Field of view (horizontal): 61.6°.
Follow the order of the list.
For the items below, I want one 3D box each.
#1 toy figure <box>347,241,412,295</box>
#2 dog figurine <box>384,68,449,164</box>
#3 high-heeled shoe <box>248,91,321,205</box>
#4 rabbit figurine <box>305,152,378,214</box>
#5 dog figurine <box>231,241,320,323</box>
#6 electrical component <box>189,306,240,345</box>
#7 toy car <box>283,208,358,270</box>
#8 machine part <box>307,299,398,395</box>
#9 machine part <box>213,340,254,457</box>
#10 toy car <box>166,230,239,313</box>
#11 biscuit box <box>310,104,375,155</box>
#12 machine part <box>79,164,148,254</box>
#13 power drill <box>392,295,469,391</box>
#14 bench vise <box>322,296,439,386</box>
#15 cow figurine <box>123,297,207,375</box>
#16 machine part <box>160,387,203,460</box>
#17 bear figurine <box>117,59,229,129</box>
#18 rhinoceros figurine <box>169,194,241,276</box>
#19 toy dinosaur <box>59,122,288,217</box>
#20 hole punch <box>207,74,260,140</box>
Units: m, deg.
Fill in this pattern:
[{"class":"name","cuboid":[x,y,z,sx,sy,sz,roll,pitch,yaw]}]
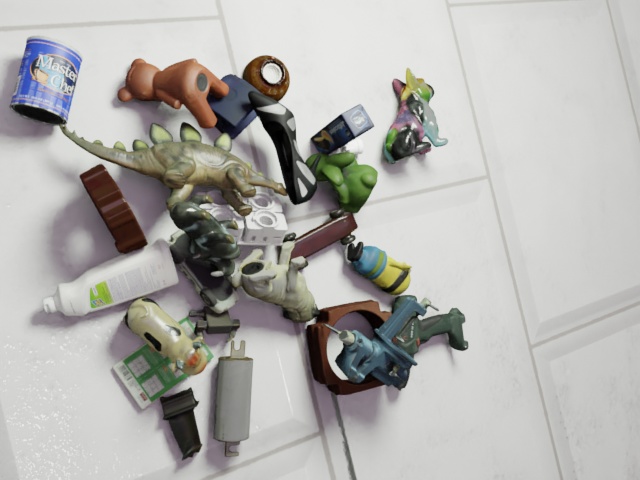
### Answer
[{"class":"toy figure","cuboid":[0.144,0.070,1.316,0.180,0.082,0.089,27,94,-26]},{"class":"dog figurine","cuboid":[0.225,-0.321,1.378,0.191,0.108,0.219,-19,88,-21]},{"class":"high-heeled shoe","cuboid":[-0.092,-0.194,1.166,0.248,0.086,0.145,41,60,-21]},{"class":"rabbit figurine","cuboid":[0.042,-0.147,1.269,0.170,0.159,0.121,22,86,-4]},{"class":"dog figurine","cuboid":[-0.095,0.122,1.182,0.172,0.121,0.190,-12,121,-6]},{"class":"electrical component","cuboid":[-0.226,0.182,1.156,0.102,0.078,0.045,-3,127,-30]},{"class":"toy car","cuboid":[-0.003,-0.004,1.274,0.202,0.053,0.089,-29,101,-19]},{"class":"machine part","cuboid":[0.077,0.249,1.265,0.201,0.087,0.201,-8,87,-24]},{"class":"machine part","cuboid":[-0.185,0.336,1.149,0.079,0.079,0.243,6,84,-23]},{"class":"toy car","cuboid":[-0.252,0.064,1.151,0.073,0.056,0.201,-37,89,-28]},{"class":"biscuit box","cuboid":[0.047,-0.248,1.238,0.059,0.203,0.062,-34,97,-21]},{"class":"machine part","cuboid":[-0.403,-0.058,1.043,0.056,0.179,0.179,-29,96,-19]},{"class":"power drill","cuboid":[0.267,0.252,1.356,0.207,0.086,0.232,-2,83,-16]},{"class":"bench vise","cuboid":[0.148,0.211,1.177,0.223,0.129,0.240,40,89,-23]},{"class":"cow figurine","cuboid":[-0.303,0.193,1.071,0.195,0.127,0.085,44,72,-6]},{"class":"machine part","cuboid":[-0.283,0.384,1.124,0.084,0.039,0.138,-14,89,-29]},{"class":"bear figurine","cuboid":[-0.316,-0.314,1.137,0.131,0.196,0.120,46,53,-56]},{"class":"rhinoceros figurine","cuboid":[-0.220,-0.002,1.065,0.112,0.073,0.190,-24,128,12]},{"class":"toy dinosaur","cuboid":[-0.284,-0.152,1.106,0.471,0.105,0.199,9,42,-26]},{"class":"hole punch","cuboid":[-0.198,-0.305,1.204,0.115,0.092,0.142,43,74,-10]}]
